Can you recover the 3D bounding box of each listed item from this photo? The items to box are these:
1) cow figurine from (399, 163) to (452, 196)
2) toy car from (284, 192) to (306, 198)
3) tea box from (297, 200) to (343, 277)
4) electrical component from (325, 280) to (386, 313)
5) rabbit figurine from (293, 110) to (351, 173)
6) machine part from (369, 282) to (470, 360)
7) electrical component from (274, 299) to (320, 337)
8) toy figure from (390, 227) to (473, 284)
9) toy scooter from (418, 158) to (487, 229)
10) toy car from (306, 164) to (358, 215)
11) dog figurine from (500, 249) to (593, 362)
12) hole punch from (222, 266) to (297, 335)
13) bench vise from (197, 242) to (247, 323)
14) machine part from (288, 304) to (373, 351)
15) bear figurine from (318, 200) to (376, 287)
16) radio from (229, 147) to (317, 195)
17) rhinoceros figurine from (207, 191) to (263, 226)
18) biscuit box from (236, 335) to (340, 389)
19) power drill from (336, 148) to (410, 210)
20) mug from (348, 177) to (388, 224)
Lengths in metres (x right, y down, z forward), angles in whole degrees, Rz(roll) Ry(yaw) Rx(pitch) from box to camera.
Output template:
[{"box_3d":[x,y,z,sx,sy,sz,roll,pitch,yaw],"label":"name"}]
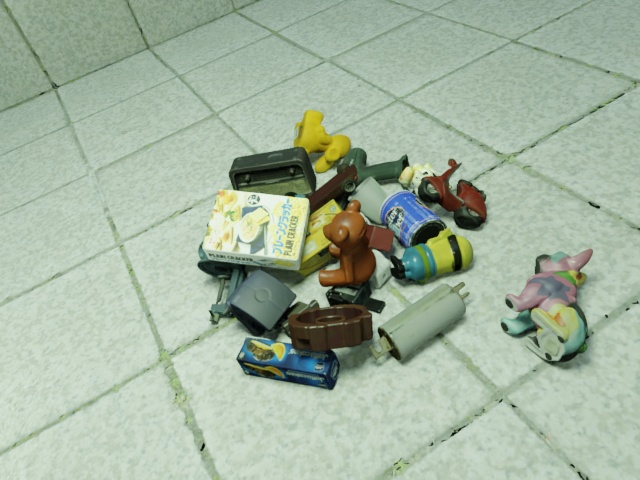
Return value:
[{"box_3d":[0.263,-0.141,1.337,0.098,0.068,0.167,39,27,24],"label":"cow figurine"},{"box_3d":[-0.106,-0.051,1.352,0.162,0.102,0.109,-8,35,10],"label":"toy car"},{"box_3d":[-0.003,-0.004,1.275,0.170,0.068,0.098,-34,59,7],"label":"tea box"},{"box_3d":[0.081,0.123,1.174,0.119,0.047,0.075,16,51,34],"label":"electrical component"},{"box_3d":[0.017,-0.286,1.584,0.173,0.122,0.162,12,58,-26],"label":"rabbit figurine"},{"box_3d":[0.202,0.161,1.067,0.243,0.079,0.079,-32,43,-16],"label":"machine part"},{"box_3d":[-0.044,0.171,1.170,0.102,0.045,0.078,-38,16,-25],"label":"electrical component"},{"box_3d":[0.247,0.044,1.179,0.180,0.082,0.089,-18,59,-12],"label":"toy figure"},{"box_3d":[0.326,-0.117,1.270,0.184,0.075,0.135,32,65,-8],"label":"toy scooter"},{"box_3d":[0.021,-0.118,1.389,0.202,0.053,0.089,-37,34,17],"label":"toy car"},{"box_3d":[0.461,0.109,1.015,0.219,0.108,0.192,-31,42,-19],"label":"dog figurine"},{"box_3d":[-0.127,0.132,1.162,0.142,0.115,0.092,-51,15,-28],"label":"hole punch"},{"box_3d":[-0.201,0.081,1.273,0.224,0.128,0.240,6,66,12],"label":"bench vise"},{"box_3d":[0.021,0.173,1.061,0.179,0.056,0.179,-6,4,0],"label":"machine part"},{"box_3d":[0.045,0.011,1.118,0.132,0.195,0.120,3,55,27],"label":"bear figurine"},{"box_3d":[-0.134,-0.178,1.515,0.230,0.130,0.073,-8,40,10],"label":"radio"},{"box_3d":[-0.214,-0.060,1.466,0.190,0.073,0.112,-19,52,-4],"label":"rhinoceros figurine"},{"box_3d":[-0.063,0.245,1.078,0.203,0.062,0.059,3,47,23],"label":"biscuit box"},{"box_3d":[0.137,-0.155,1.444,0.207,0.085,0.232,-6,50,23],"label":"power drill"},{"box_3d":[0.127,-0.086,1.350,0.109,0.107,0.081,-43,7,32],"label":"mug"}]
